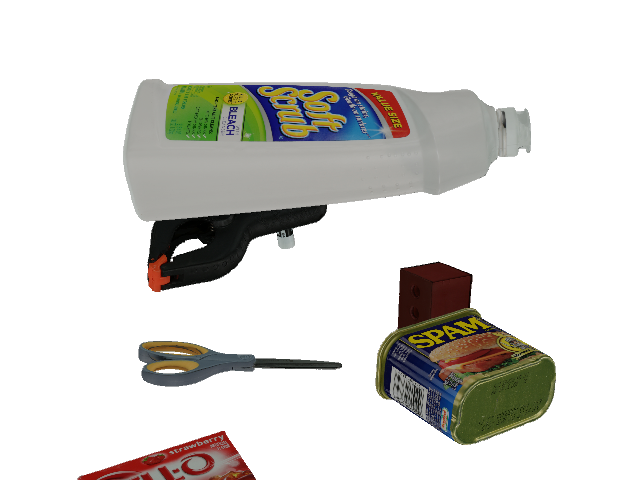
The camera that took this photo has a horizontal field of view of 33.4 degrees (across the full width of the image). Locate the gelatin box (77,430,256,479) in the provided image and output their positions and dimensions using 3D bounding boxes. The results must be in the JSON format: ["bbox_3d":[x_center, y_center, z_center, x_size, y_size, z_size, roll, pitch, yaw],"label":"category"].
[{"bbox_3d":[-0.079,0.144,0.577,0.089,0.030,0.073,-14,27,-21],"label":"gelatin box"}]

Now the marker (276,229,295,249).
[{"bbox_3d":[-0.045,-0.047,1.165,0.020,0.121,0.020,-7,29,4],"label":"marker"}]

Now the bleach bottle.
[{"bbox_3d":[0.006,-0.066,0.687,0.251,0.068,0.102,-4,40,5],"label":"bleach bottle"}]

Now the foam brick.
[{"bbox_3d":[0.111,0.066,1.044,0.051,0.078,0.053,-10,19,-32],"label":"foam brick"}]

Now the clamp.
[{"bbox_3d":[-0.091,-0.021,0.901,0.120,0.039,0.171,33,48,30],"label":"clamp"}]

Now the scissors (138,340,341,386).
[{"bbox_3d":[-0.085,0.125,1.038,0.202,0.016,0.096,7,17,9],"label":"scissors"}]

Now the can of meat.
[{"bbox_3d":[0.105,0.097,0.762,0.101,0.057,0.084,-13,27,-34],"label":"can of meat"}]
